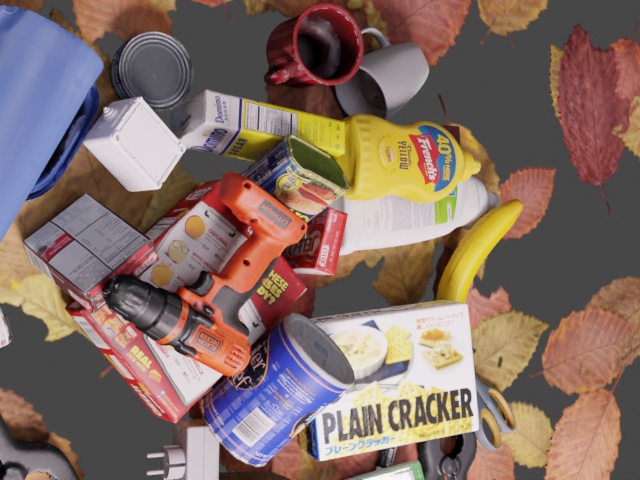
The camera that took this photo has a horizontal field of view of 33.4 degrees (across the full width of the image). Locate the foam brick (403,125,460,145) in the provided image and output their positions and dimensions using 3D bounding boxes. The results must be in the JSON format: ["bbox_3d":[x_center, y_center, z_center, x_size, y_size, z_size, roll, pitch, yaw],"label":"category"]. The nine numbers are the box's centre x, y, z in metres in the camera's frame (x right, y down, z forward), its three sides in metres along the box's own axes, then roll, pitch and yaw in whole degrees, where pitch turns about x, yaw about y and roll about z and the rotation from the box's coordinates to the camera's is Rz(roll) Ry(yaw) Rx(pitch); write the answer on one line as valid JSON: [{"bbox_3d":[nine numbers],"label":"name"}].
[{"bbox_3d":[0.130,-0.115,1.328,0.078,0.053,0.051,-1,91,-30],"label":"foam brick"}]

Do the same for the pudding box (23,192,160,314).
[{"bbox_3d":[-0.234,0.012,1.085,0.090,0.114,0.039,-41,148,-24],"label":"pudding box"}]

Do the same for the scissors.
[{"bbox_3d":[0.188,0.189,1.365,0.201,0.016,0.096,48,40,-22],"label":"scissors"}]

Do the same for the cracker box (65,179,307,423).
[{"bbox_3d":[-0.144,0.064,1.160,0.213,0.072,0.164,-46,112,-23],"label":"cracker box"}]

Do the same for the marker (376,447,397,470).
[{"bbox_3d":[0.091,0.239,1.324,0.020,0.020,0.121,21,79,-29],"label":"marker"}]

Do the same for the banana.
[{"bbox_3d":[0.192,0.033,1.350,0.069,0.037,0.198,9,109,-41],"label":"banana"}]

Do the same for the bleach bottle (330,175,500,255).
[{"bbox_3d":[0.120,-0.036,1.318,0.250,0.068,0.102,-2,90,-32],"label":"bleach bottle"}]

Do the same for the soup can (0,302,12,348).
[{"bbox_3d":[-0.361,0.090,1.035,0.102,0.069,0.068,-24,102,-28],"label":"soup can"}]

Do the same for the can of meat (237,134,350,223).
[{"bbox_3d":[-0.030,-0.061,1.168,0.101,0.084,0.057,25,37,-44],"label":"can of meat"}]

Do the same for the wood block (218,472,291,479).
[{"bbox_3d":[-0.079,0.369,1.186,0.090,0.091,0.206,6,87,-30],"label":"wood block"}]

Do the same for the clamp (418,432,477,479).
[{"bbox_3d":[0.148,0.289,1.348,0.120,0.039,0.171,3,82,-25],"label":"clamp"}]

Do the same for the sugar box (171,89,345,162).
[{"bbox_3d":[-0.069,-0.118,1.188,0.175,0.094,0.048,6,76,-30],"label":"sugar box"}]

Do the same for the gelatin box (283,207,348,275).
[{"bbox_3d":[-0.008,0.001,1.227,0.030,0.089,0.073,18,81,-28],"label":"gelatin box"}]

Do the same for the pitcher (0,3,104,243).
[{"bbox_3d":[-0.314,-0.096,1.038,0.149,0.145,0.243,27,80,-14],"label":"pitcher"}]

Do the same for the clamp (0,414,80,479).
[{"bbox_3d":[-0.325,0.246,1.073,0.209,0.036,0.164,41,71,-26],"label":"clamp"}]

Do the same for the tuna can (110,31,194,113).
[{"bbox_3d":[-0.183,-0.181,1.158,0.086,0.034,0.086,0,90,-30],"label":"tuna can"}]

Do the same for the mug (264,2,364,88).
[{"bbox_3d":[-0.018,-0.213,1.225,0.117,0.082,0.093,-44,110,-23],"label":"mug"}]

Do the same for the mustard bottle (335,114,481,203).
[{"bbox_3d":[0.110,-0.092,1.248,0.191,0.058,0.096,1,80,-33],"label":"mustard bottle"}]

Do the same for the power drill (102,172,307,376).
[{"bbox_3d":[-0.110,0.028,1.084,0.184,0.057,0.187,36,82,-38],"label":"power drill"}]

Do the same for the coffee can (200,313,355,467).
[{"bbox_3d":[-0.046,0.163,1.163,0.102,0.103,0.140,39,105,-24],"label":"coffee can"}]
